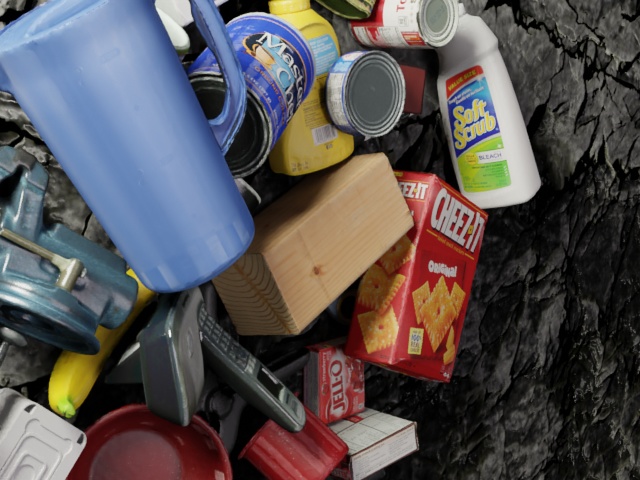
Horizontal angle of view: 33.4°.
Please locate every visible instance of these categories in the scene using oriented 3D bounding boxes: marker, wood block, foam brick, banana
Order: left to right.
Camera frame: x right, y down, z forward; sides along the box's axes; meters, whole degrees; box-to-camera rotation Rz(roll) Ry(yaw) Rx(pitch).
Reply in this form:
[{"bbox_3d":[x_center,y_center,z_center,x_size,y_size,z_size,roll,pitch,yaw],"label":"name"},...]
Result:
[{"bbox_3d":[-0.189,0.086,0.943,0.037,0.070,0.197,53,43,-30],"label":"banana"},{"bbox_3d":[-0.007,0.001,1.073,0.205,0.090,0.091,-41,115,-40],"label":"wood block"},{"bbox_3d":[0.066,-0.129,1.194,0.120,0.020,0.020,-33,119,-37],"label":"marker"},{"bbox_3d":[0.068,-0.165,1.148,0.051,0.078,0.053,0,97,-43],"label":"foam brick"}]

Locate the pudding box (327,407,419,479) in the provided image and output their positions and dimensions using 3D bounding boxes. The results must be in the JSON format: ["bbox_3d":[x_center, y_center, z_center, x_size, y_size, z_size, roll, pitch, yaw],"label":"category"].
[{"bbox_3d":[0.040,0.226,1.187,0.113,0.090,0.039,-20,111,-41],"label":"pudding box"}]

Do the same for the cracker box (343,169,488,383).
[{"bbox_3d":[0.114,0.046,1.213,0.164,0.072,0.213,27,75,-57],"label":"cracker box"}]

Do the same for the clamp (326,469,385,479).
[{"bbox_3d":[0.003,0.310,1.204,0.171,0.039,0.120,12,84,-42],"label":"clamp"}]

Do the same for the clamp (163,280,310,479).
[{"bbox_3d":[-0.111,0.150,1.058,0.164,0.036,0.209,47,66,-31],"label":"clamp"}]

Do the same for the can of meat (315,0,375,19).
[{"bbox_3d":[0.023,-0.285,1.095,0.101,0.058,0.084,24,83,-44],"label":"can of meat"}]

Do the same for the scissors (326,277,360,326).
[{"bbox_3d":[-0.008,0.069,1.161,0.201,0.016,0.096,-25,115,-39],"label":"scissors"}]

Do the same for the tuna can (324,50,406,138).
[{"bbox_3d":[0.045,-0.147,1.070,0.085,0.034,0.086,-8,103,-41],"label":"tuna can"}]

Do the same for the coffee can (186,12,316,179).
[{"bbox_3d":[-0.071,-0.132,0.960,0.140,0.103,0.103,-63,140,-54],"label":"coffee can"}]

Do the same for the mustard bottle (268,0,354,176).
[{"bbox_3d":[-0.020,-0.168,1.072,0.096,0.058,0.191,-23,114,-35],"label":"mustard bottle"}]

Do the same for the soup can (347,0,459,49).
[{"bbox_3d":[0.088,-0.238,1.136,0.068,0.102,0.068,-11,106,-43],"label":"soup can"}]

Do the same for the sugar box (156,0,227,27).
[{"bbox_3d":[-0.092,-0.276,0.989,0.176,0.048,0.093,-42,125,-33],"label":"sugar box"}]

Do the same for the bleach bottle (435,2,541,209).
[{"bbox_3d":[0.181,-0.162,1.261,0.068,0.103,0.251,-45,121,-47],"label":"bleach bottle"}]

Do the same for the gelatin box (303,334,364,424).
[{"bbox_3d":[0.016,0.156,1.192,0.073,0.030,0.089,-10,105,-44],"label":"gelatin box"}]

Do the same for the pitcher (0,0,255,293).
[{"bbox_3d":[-0.138,-0.086,0.848,0.242,0.149,0.144,63,37,-26],"label":"pitcher"}]

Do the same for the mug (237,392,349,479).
[{"bbox_3d":[-0.029,0.225,1.106,0.093,0.081,0.117,-40,168,-46],"label":"mug"}]

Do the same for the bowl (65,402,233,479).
[{"bbox_3d":[-0.164,0.224,0.983,0.162,0.055,0.162,-1,94,-19],"label":"bowl"}]
